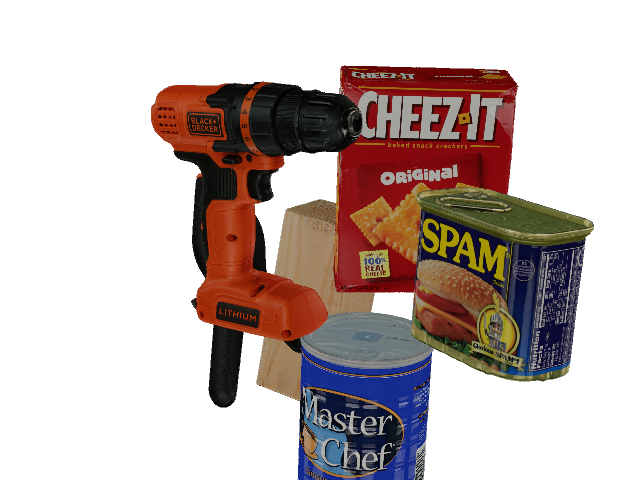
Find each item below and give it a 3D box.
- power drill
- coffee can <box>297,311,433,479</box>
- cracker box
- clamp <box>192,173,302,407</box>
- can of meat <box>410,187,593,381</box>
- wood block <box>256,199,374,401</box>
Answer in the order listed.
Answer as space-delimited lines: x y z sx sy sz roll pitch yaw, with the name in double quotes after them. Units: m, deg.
-0.041 -0.024 0.787 0.185 0.188 0.057 9 21 39 "power drill"
0.034 0.139 0.836 0.103 0.140 0.103 2 16 -1 "coffee can"
0.097 -0.056 1.034 0.164 0.214 0.072 1 21 -3 "cracker box"
-0.070 0.036 0.999 0.036 0.210 0.164 -12 0 29 "clamp"
0.096 0.023 0.589 0.057 0.084 0.102 -8 19 -33 "can of meat"
0.001 0.068 1.193 0.090 0.206 0.090 17 17 24 "wood block"
